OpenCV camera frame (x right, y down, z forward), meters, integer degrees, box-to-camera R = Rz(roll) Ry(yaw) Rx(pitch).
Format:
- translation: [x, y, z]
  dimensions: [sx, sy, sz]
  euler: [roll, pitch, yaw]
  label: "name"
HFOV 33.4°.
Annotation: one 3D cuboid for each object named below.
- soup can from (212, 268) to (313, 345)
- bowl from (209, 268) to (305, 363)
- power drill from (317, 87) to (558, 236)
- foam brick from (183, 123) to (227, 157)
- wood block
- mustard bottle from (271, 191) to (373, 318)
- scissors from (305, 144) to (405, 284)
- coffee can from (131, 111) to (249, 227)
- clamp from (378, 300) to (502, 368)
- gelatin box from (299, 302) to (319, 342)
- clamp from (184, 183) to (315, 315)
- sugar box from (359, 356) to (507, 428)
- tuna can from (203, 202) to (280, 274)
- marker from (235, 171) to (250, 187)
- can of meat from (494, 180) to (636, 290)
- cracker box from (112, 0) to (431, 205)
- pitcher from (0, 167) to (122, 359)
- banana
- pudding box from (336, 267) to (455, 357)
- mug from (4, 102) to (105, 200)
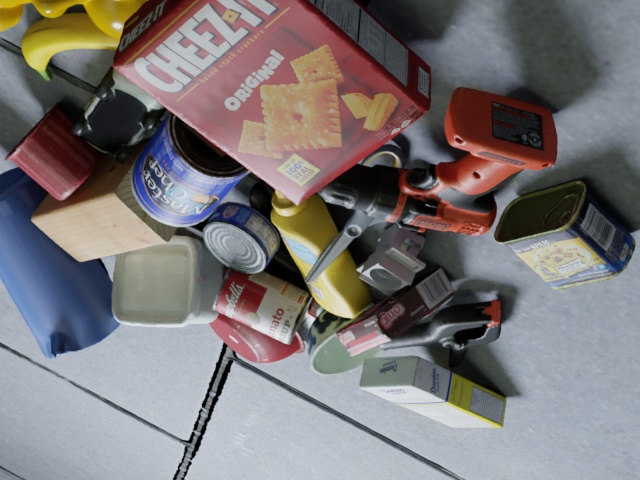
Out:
- translation: [-0.068, 0.074, 1.274]
  dimensions: [0.102, 0.068, 0.069]
  euler: [25, 150, 4]
  label: "soup can"
- translation: [-0.097, 0.112, 1.404]
  dimensions: [0.162, 0.055, 0.162]
  euler: [36, 159, 16]
  label: "bowl"
- translation: [0.107, -0.066, 0.953]
  dimensions: [0.184, 0.057, 0.188]
  euler: [9, 157, -20]
  label: "power drill"
- translation: [-0.087, -0.131, 1.044]
  dimensions: [0.051, 0.078, 0.053]
  euler: [39, 151, -19]
  label: "foam brick"
- translation: [-0.251, -0.044, 1.300]
  dimensions: [0.207, 0.090, 0.090]
  euler: [-11, 132, 48]
  label: "wood block"
- translation: [-0.007, 0.001, 1.189]
  dimensions: [0.096, 0.058, 0.191]
  euler: [39, 163, 46]
  label: "mustard bottle"
- translation: [0.056, -0.012, 1.101]
  dimensions: [0.096, 0.016, 0.202]
  euler: [18, 129, -3]
  label: "scissors"
- translation: [-0.132, -0.085, 1.125]
  dimensions: [0.102, 0.102, 0.141]
  euler: [34, 150, -10]
  label: "coffee can"
- translation: [0.160, 0.111, 1.239]
  dimensions: [0.120, 0.039, 0.172]
  euler: [16, 155, -35]
  label: "clamp"
- translation: [-0.006, 0.106, 1.387]
  dimensions: [0.089, 0.030, 0.073]
  euler: [32, 149, -5]
  label: "gelatin box"
- translation: [-0.080, 0.014, 1.298]
  dimensions: [0.165, 0.036, 0.210]
  euler: [-3, 136, 40]
  label: "clamp"
- translation: [0.142, 0.190, 1.329]
  dimensions: [0.094, 0.048, 0.176]
  euler: [-10, 148, 46]
  label: "sugar box"
- translation: [-0.091, -0.002, 1.224]
  dimensions: [0.086, 0.033, 0.086]
  euler: [21, 143, 16]
  label: "tuna can"
- translation: [-0.077, -0.085, 1.163]
  dimensions: [0.020, 0.020, 0.121]
  euler: [36, 149, -12]
  label: "marker"
- translation: [0.230, -0.002, 0.997]
  dimensions: [0.084, 0.057, 0.102]
  euler: [40, 149, -23]
  label: "can of meat"
- translation: [-0.037, -0.142, 0.887]
  dimensions: [0.213, 0.072, 0.164]
  euler: [36, 128, -29]
  label: "cracker box"
- translation: [-0.365, 0.023, 1.425]
  dimensions: [0.149, 0.144, 0.243]
  euler: [19, 139, 59]
  label: "pitcher"
- translation: [-0.259, -0.209, 1.115]
  dimensions: [0.069, 0.037, 0.198]
  euler: [23, 161, -40]
  label: "banana"
- translation: [0.084, 0.081, 1.187]
  dimensions: [0.039, 0.113, 0.090]
  euler: [60, 147, 0]
  label: "pudding box"
- translation: [-0.311, -0.102, 1.264]
  dimensions: [0.081, 0.093, 0.117]
  euler: [43, 173, -16]
  label: "mug"
